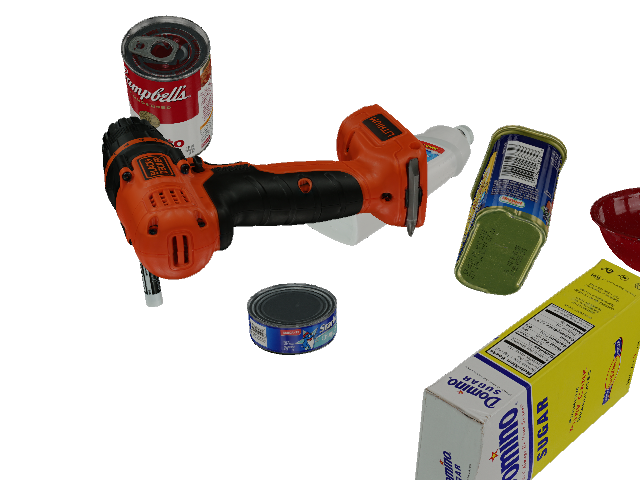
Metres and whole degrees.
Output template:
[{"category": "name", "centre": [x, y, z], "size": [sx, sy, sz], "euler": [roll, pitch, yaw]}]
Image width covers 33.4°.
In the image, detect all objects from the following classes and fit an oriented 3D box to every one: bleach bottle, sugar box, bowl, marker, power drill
[{"category": "bleach bottle", "centre": [0.093, -0.084, 1.301], "size": [0.103, 0.068, 0.250], "euler": [28, 46, 35]}, {"category": "sugar box", "centre": [0.128, 0.089, 0.629], "size": [0.048, 0.093, 0.175], "euler": [28, 43, 33]}, {"category": "bowl", "centre": [0.361, -0.005, 1.104], "size": [0.162, 0.055, 0.162], "euler": [-3, 23, 1]}, {"category": "marker", "centre": [-0.191, 0.015, 1.170], "size": [0.020, 0.121, 0.020], "euler": [-5, 21, 2]}, {"category": "power drill", "centre": [-0.040, -0.042, 0.671], "size": [0.187, 0.057, 0.184], "euler": [-10, 30, -15]}]

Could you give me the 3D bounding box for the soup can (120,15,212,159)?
[{"category": "soup can", "centre": [-0.121, -0.119, 0.852], "size": [0.068, 0.068, 0.102], "euler": [0, -35, -4]}]

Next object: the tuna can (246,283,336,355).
[{"category": "tuna can", "centre": [-0.027, 0.075, 1.020], "size": [0.086, 0.034, 0.086], "euler": [-2, 25, 1]}]

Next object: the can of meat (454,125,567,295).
[{"category": "can of meat", "centre": [0.140, -0.019, 0.792], "size": [0.057, 0.084, 0.102], "euler": [18, -37, 4]}]
